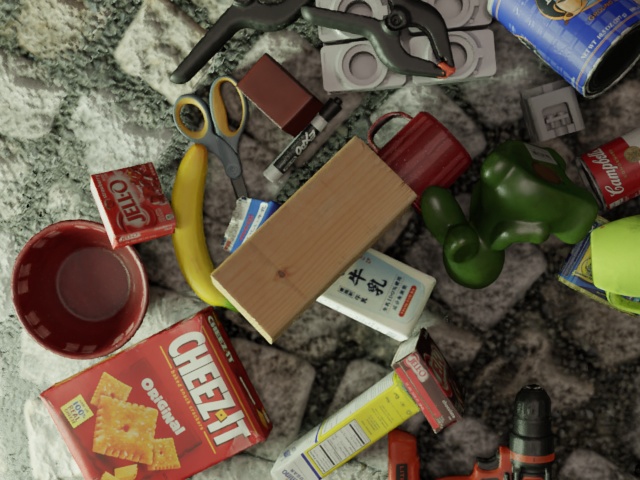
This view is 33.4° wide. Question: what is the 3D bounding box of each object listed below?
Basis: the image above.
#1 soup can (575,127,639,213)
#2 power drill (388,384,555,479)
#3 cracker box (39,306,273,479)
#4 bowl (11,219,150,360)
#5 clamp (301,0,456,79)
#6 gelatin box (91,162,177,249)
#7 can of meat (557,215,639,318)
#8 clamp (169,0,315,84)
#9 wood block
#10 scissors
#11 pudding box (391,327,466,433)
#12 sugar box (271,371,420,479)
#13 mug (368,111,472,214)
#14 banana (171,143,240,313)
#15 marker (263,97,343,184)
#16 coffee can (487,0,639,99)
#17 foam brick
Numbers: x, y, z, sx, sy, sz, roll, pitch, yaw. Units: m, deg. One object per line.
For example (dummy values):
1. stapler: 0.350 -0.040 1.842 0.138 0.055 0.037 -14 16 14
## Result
1. soup can: 0.338 -0.082 1.154 0.102 0.068 0.068 -26 92 6
2. power drill: 0.170 0.252 1.205 0.187 0.057 0.184 1 95 5
3. cracker box: -0.187 0.197 1.227 0.214 0.072 0.164 -26 93 6
4. bowl: -0.269 0.054 1.229 0.162 0.055 0.162 0 95 5
5. clamp: 0.067 -0.225 1.118 0.120 0.039 0.171 -39 91 8
6. gelatin box: -0.209 -0.040 1.196 0.073 0.030 0.089 -15 62 -21
7. can of meat: 0.323 0.028 1.171 0.102 0.057 0.084 27 99 2
8. clamp: -0.089 -0.263 1.191 0.210 0.036 0.164 -5 91 3
9. wood block: -0.007 0.001 1.104 0.206 0.090 0.091 -44 85 -9
10. scissors: -0.118 -0.087 1.222 0.096 0.016 0.202 -1 95 7
11. pudding box: 0.121 0.152 1.172 0.039 0.113 0.090 -32 92 10
12. sugar box: 0.031 0.216 1.197 0.176 0.093 0.048 -39 90 8
13. mug: 0.103 -0.094 1.169 0.081 0.093 0.117 -44 68 2
14. banana: -0.138 -0.009 1.218 0.070 0.037 0.198 -13 94 16
15. marker: -0.018 -0.114 1.208 0.020 0.020 0.121 42 97 0
16. coffee can: 0.256 -0.227 1.088 0.103 0.102 0.140 -46 69 7
17. foam brick: -0.043 -0.159 1.183 0.078 0.053 0.051 44 96 15
